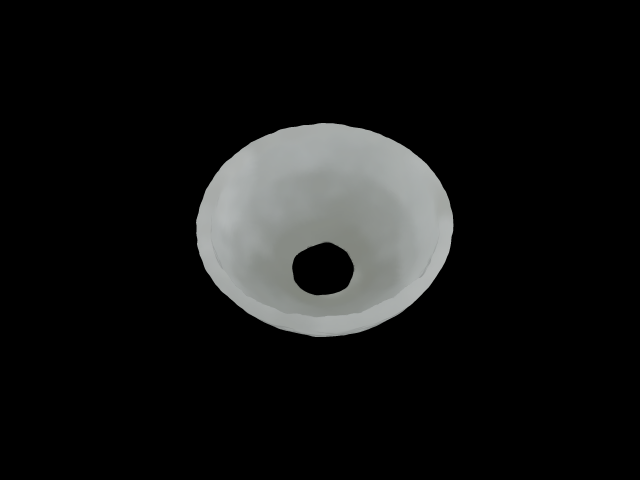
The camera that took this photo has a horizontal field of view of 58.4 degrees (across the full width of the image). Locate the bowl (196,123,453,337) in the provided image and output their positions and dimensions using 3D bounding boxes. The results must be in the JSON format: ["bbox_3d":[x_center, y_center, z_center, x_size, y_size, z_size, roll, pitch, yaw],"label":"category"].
[{"bbox_3d":[0.004,0.001,0.400,0.167,0.075,0.167,0,55,0],"label":"bowl"}]
